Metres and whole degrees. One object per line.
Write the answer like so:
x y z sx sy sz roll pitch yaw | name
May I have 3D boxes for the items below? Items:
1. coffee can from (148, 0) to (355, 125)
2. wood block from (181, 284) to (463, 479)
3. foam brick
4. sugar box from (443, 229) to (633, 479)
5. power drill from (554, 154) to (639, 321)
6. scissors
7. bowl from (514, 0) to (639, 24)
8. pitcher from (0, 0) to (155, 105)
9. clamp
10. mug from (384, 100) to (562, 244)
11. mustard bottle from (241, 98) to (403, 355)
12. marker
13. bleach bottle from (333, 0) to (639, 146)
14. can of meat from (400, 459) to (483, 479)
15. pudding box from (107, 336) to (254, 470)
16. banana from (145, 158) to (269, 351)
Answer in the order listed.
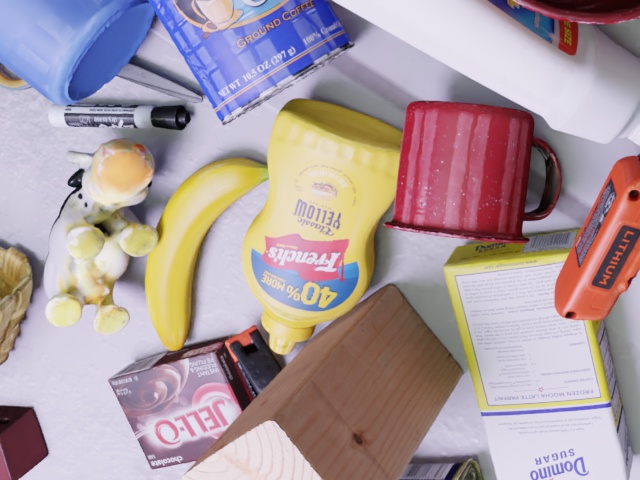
-0.056 -0.161 0.694 0.103 0.102 0.140 -27 98 31 | coffee can
0.011 0.122 0.719 0.090 0.205 0.091 -38 92 31 | wood block
-0.302 0.187 0.982 0.078 0.052 0.051 -2 110 25 | foam brick
0.152 0.085 0.733 0.093 0.048 0.176 -8 110 25 | sugar box
0.242 0.041 0.645 0.187 0.057 0.184 20 111 -1 | power drill
-0.187 -0.127 0.819 0.202 0.016 0.096 36 121 8 | scissors
0.141 -0.185 0.593 0.162 0.055 0.162 0 77 -2 | bowl
-0.231 -0.213 0.732 0.243 0.149 0.145 41 102 3 | pitcher
-0.021 0.150 0.829 0.171 0.039 0.120 62 162 11 | clamp
0.102 -0.043 0.679 0.117 0.093 0.081 5 94 -17 | mug
-0.005 0.001 0.762 0.096 0.058 0.192 19 119 3 | mustard bottle
-0.153 -0.095 0.816 0.121 0.020 0.020 4 112 23 | marker
0.104 -0.135 0.644 0.251 0.102 0.068 32 129 2 | bleach bottle
0.083 0.219 0.814 0.084 0.057 0.102 -7 107 30 | can of meat
-0.106 0.135 0.876 0.114 0.039 0.090 -16 104 29 | pudding box
-0.096 0.004 0.819 0.069 0.037 0.198 39 121 6 | banana
